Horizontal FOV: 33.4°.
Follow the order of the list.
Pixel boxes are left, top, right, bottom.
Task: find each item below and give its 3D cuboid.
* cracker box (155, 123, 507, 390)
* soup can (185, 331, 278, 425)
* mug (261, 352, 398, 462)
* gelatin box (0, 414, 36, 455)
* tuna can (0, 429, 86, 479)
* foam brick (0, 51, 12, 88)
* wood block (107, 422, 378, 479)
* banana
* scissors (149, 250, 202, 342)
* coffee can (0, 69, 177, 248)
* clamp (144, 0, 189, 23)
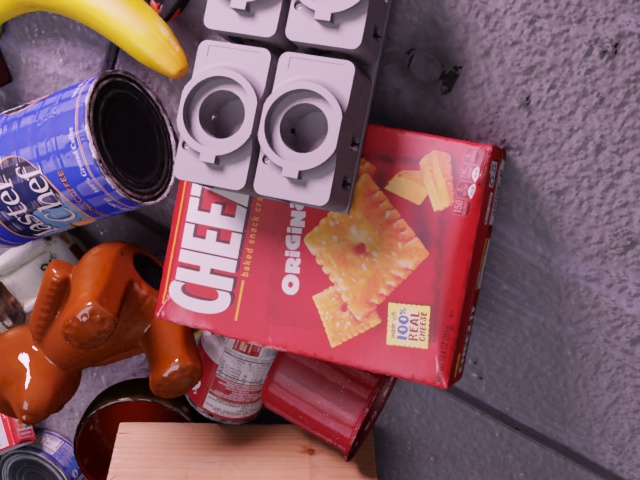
[{"bbox_3d":[0.006,-0.003,0.735,0.214,0.072,0.164,12,93,16],"label":"cracker box"},{"bbox_3d":[-0.062,0.086,0.843,0.068,0.068,0.102,27,122,7],"label":"soup can"},{"bbox_3d":[0.014,0.099,0.815,0.081,0.093,0.117,28,93,12],"label":"mug"},{"bbox_3d":[-0.309,0.165,0.989,0.089,0.030,0.073,-26,77,30],"label":"gelatin box"},{"bbox_3d":[-0.261,0.224,1.014,0.086,0.033,0.086,9,118,18],"label":"tuna can"},{"bbox_3d":[-0.294,-0.134,0.835,0.078,0.053,0.051,-7,112,25],"label":"foam brick"},{"bbox_3d":[-0.060,0.207,0.850,0.206,0.091,0.090,1,117,-2],"label":"wood block"},{"bbox_3d":[-0.173,-0.165,0.766,0.198,0.037,0.069,17,137,31],"label":"banana"},{"bbox_3d":[-0.085,0.019,0.850,0.202,0.016,0.096,-31,103,30],"label":"scissors"},{"bbox_3d":[-0.193,-0.059,0.802,0.140,0.102,0.103,-15,109,27],"label":"coffee can"},{"bbox_3d":[-0.118,-0.234,0.722,0.120,0.039,0.172,26,125,21],"label":"clamp"}]
